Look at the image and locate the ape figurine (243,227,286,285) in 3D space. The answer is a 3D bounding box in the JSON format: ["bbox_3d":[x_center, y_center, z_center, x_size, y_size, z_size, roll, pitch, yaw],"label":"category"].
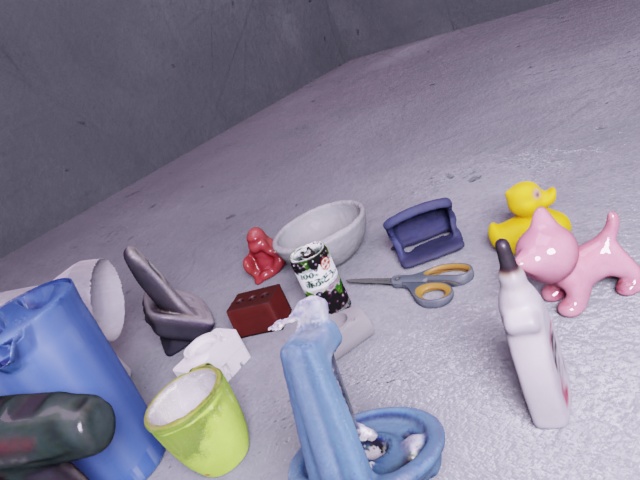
[{"bbox_3d":[-0.103,0.020,1.014,0.077,0.092,0.076,-12,25,29],"label":"ape figurine"}]

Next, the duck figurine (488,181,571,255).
[{"bbox_3d":[0.269,-0.034,0.756,0.104,0.086,0.077,-18,23,15],"label":"duck figurine"}]

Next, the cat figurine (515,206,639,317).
[{"bbox_3d":[0.264,0.014,0.608,0.128,0.118,0.067,-24,22,2],"label":"cat figurine"}]

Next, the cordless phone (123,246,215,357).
[{"bbox_3d":[-0.253,0.076,0.918,0.094,0.185,0.147,-31,23,-15],"label":"cordless phone"}]

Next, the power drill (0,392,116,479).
[{"bbox_3d":[-0.284,0.237,0.554,0.229,0.209,0.075,-21,22,10],"label":"power drill"}]

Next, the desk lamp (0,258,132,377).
[{"bbox_3d":[-0.363,0.146,0.835,0.203,0.214,0.118,-22,22,7],"label":"desk lamp"}]

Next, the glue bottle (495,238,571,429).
[{"bbox_3d":[0.177,0.074,0.489,0.037,0.173,0.078,-14,24,24],"label":"glue bottle"}]

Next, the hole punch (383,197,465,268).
[{"bbox_3d":[0.147,-0.024,0.853,0.108,0.091,0.101,-21,22,9],"label":"hole punch"}]

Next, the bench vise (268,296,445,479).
[{"bbox_3d":[0.028,0.158,0.389,0.121,0.220,0.207,-22,22,8],"label":"bench vise"}]

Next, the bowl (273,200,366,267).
[{"bbox_3d":[0.009,0.003,0.959,0.167,0.075,0.167,-21,22,9],"label":"bowl"}]
